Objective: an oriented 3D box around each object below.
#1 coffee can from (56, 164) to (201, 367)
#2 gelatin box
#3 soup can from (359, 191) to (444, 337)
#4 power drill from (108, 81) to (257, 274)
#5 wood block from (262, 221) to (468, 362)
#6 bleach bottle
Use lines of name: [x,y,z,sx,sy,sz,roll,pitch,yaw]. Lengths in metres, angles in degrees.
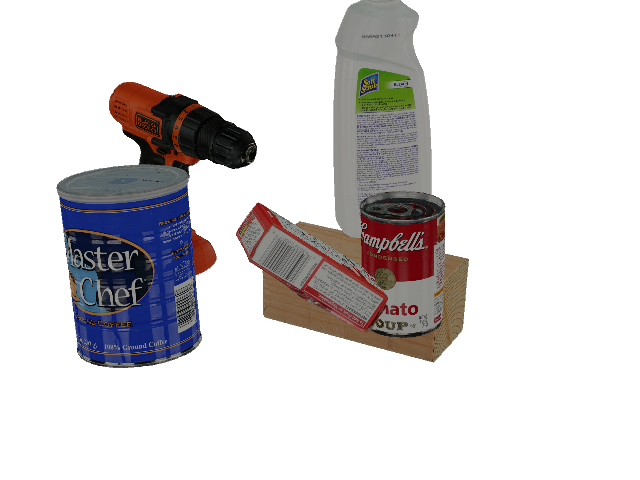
coffee can: [-0.152,0.018,0.859,0.103,0.140,0.103,-3,16,1]
gelatin box: [-0.006,0.016,0.665,0.089,0.030,0.073,33,5,-16]
soup can: [0.066,0.019,0.861,0.068,0.102,0.068,-2,22,0]
power drill: [-0.144,-0.059,1.113,0.185,0.188,0.057,26,35,30]
wood block: [0.047,0.053,1.169,0.206,0.091,0.090,13,26,25]
bleach bottle: [0.063,-0.127,1.009,0.102,0.251,0.068,-7,31,-12]
